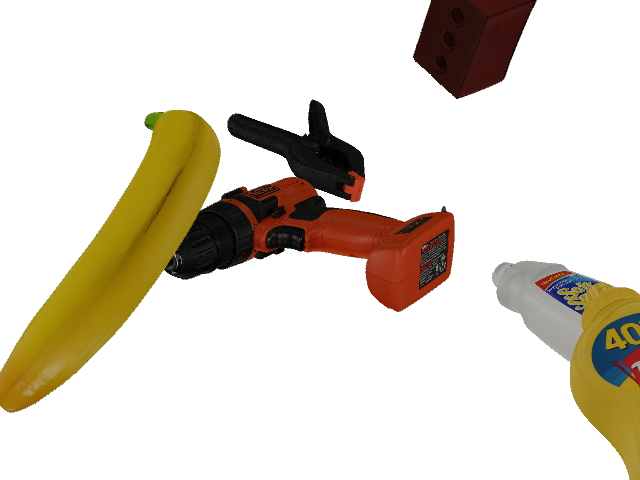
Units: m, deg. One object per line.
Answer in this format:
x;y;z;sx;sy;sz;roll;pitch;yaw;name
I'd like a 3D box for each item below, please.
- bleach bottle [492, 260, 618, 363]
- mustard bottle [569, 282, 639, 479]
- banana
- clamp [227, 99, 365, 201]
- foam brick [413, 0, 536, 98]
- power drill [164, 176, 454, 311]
0.244;0.072;1.035;0.102;0.068;0.251;-16;22;-22;bleach bottle
0.196;0.086;0.601;0.096;0.058;0.192;-10;35;-7;mustard bottle
-0.091;-0.003;0.516;0.037;0.197;0.070;40;-43;-20;banana
-0.019;-0.095;1.115;0.120;0.039;0.172;-14;39;-23;clamp
0.109;-0.151;0.763;0.051;0.053;0.078;-27;-29;-30;foam brick
-0.006;0.001;0.816;0.188;0.057;0.184;14;25;29;power drill
